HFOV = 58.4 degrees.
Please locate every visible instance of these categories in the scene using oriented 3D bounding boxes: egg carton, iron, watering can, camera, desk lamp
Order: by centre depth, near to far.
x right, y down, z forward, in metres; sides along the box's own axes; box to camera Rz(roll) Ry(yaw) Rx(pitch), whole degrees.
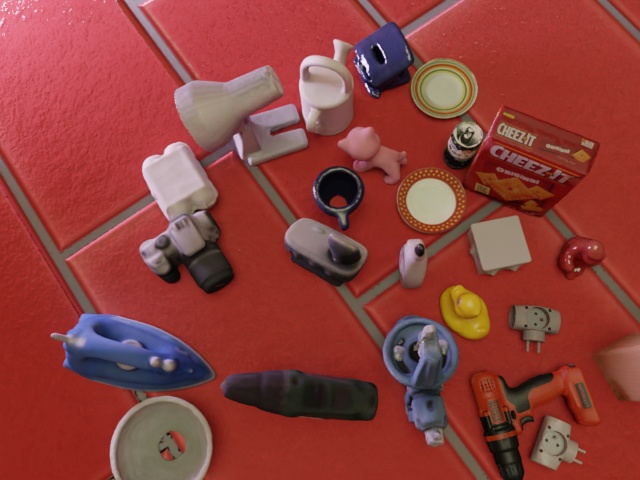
[{"bbox_3d":[-0.310,0.194,0.958,0.258,0.141,0.119,12,75,5],"label":"iron"},{"bbox_3d":[-0.228,0.033,1.021,0.143,0.101,0.136,-34,76,-7],"label":"camera"},{"bbox_3d":[-0.136,-0.224,1.030,0.203,0.213,0.118,-19,75,-3],"label":"desk lamp"},{"bbox_3d":[0.012,-0.285,1.052,0.101,0.194,0.173,-1,75,2],"label":"watering can"},{"bbox_3d":[-0.265,-0.106,1.076,0.107,0.069,0.150,-33,76,-7],"label":"egg carton"}]

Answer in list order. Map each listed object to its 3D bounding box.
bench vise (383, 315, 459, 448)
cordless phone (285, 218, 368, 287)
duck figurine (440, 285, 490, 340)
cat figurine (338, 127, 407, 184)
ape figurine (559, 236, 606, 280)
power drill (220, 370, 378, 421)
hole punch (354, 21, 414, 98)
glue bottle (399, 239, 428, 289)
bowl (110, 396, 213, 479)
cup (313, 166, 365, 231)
[{"bbox_3d":[0.178,0.210,0.900,0.121,0.220,0.207,-25,75,-5],"label":"bench vise"},{"bbox_3d":[0.009,0.003,0.979,0.147,0.185,0.094,25,77,8],"label":"cordless phone"},{"bbox_3d":[0.257,0.122,0.991,0.077,0.086,0.104,-33,76,-7],"label":"duck figurine"},{"bbox_3d":[0.100,-0.166,1.057,0.127,0.118,0.067,19,76,7],"label":"cat figurine"},{"bbox_3d":[0.467,0.025,1.008,0.077,0.092,0.076,2,75,2],"label":"ape figurine"},{"bbox_3d":[-0.026,0.245,0.902,0.229,0.208,0.075,4,75,3],"label":"power drill"},{"bbox_3d":[0.123,-0.353,1.121,0.101,0.091,0.108,-23,75,-4],"label":"hole punch"},{"bbox_3d":[0.161,0.032,0.973,0.037,0.173,0.078,-3,75,1],"label":"glue bottle"},{"bbox_3d":[-0.253,0.344,0.950,0.167,0.075,0.167,0,75,2],"label":"bowl"},{"bbox_3d":[0.037,-0.065,1.043,0.091,0.095,0.118,-10,75,-1],"label":"cup"}]
